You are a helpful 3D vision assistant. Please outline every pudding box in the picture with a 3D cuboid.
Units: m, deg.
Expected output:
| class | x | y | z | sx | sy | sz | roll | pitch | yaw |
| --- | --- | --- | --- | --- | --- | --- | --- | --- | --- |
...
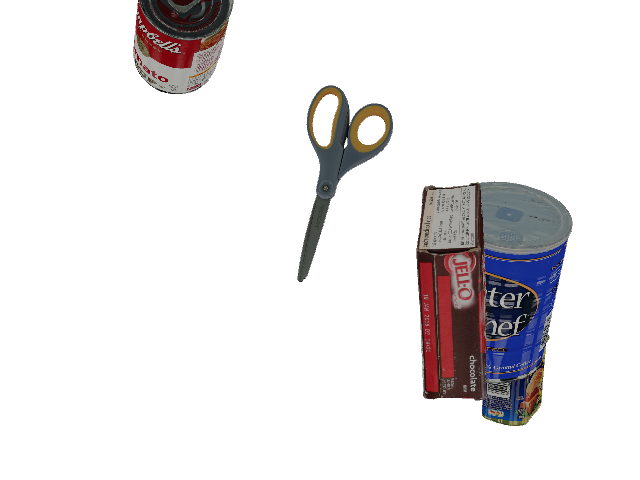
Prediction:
| class | x | y | z | sx | sy | sz | roll | pitch | yaw |
| --- | --- | --- | --- | --- | --- | --- | --- | --- | --- |
| pudding box | 0.076 | 0.026 | 0.613 | 0.039 | 0.090 | 0.113 | -1 | 21 | 7 |

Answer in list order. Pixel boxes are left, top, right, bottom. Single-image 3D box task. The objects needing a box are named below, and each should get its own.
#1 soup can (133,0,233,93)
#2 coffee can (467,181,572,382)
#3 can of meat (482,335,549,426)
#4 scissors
| class | x | y | z | sx | sy | sz | roll | pitch | yaw |
| --- | --- | --- | --- | --- | --- | --- | --- | --- | --- |
| soup can | -0.106 | -0.161 | 0.805 | 0.068 | 0.068 | 0.102 | 0 | -16 | -12 |
| coffee can | 0.151 | 0.035 | 0.911 | 0.103 | 0.140 | 0.103 | 2 | 33 | -2 |
| can of meat | 0.217 | 0.152 | 1.195 | 0.058 | 0.084 | 0.102 | 7 | 12 | 25 |
| scissors | 0.025 | -0.058 | 1.063 | 0.096 | 0.202 | 0.016 | -1 | -13 | 3 |
